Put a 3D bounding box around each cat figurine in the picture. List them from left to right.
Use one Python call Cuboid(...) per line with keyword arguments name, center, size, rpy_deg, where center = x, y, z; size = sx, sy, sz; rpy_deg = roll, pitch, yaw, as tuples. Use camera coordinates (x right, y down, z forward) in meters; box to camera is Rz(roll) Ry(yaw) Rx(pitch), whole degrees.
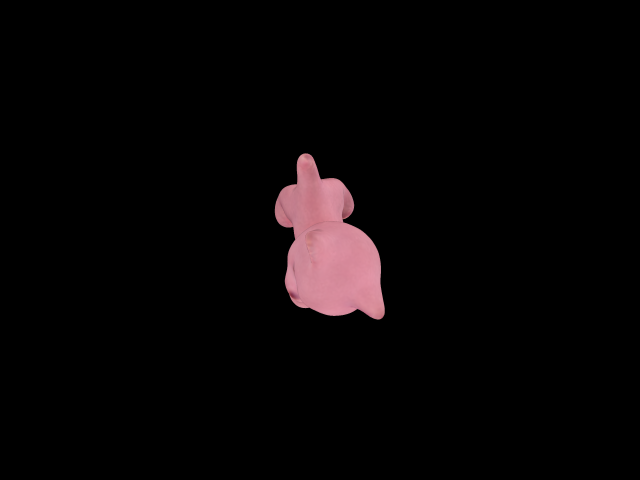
Cuboid(name="cat figurine", center=(0.004, 0.001, 0.400), size=(0.067, 0.118, 0.128), rpy_deg=(-13, 74, -3))
